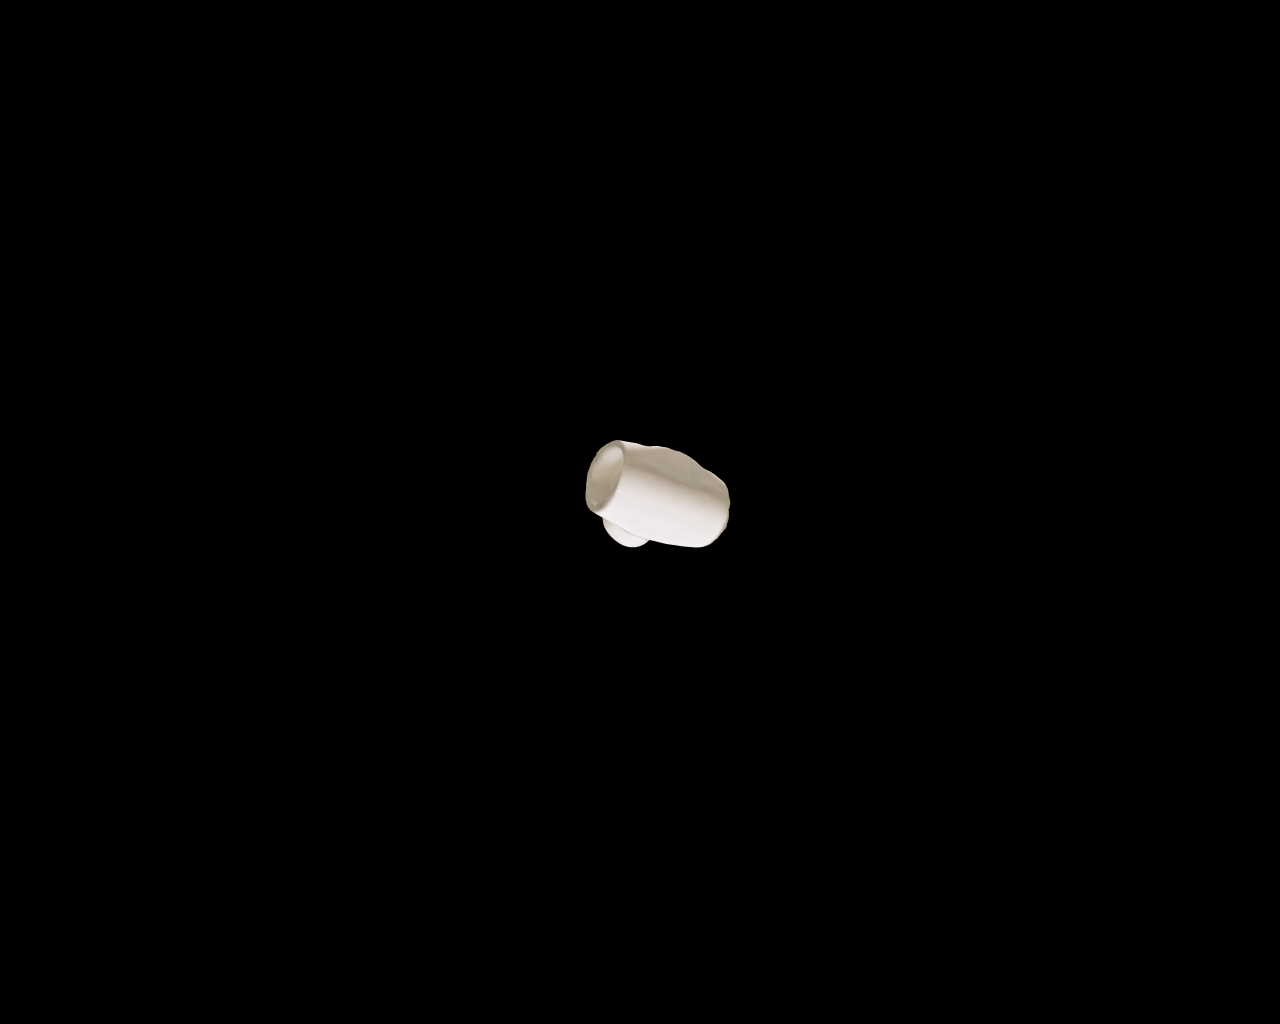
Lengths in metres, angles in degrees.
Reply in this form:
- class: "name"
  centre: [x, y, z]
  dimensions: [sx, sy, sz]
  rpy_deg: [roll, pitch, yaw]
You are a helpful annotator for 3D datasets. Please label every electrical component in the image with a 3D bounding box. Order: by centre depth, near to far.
- class: "electrical component"
  centre: [0.001, -0.003, 0.650]
  dimensions: [0.077, 0.044, 0.079]
  rpy_deg: [19, -36, -29]
